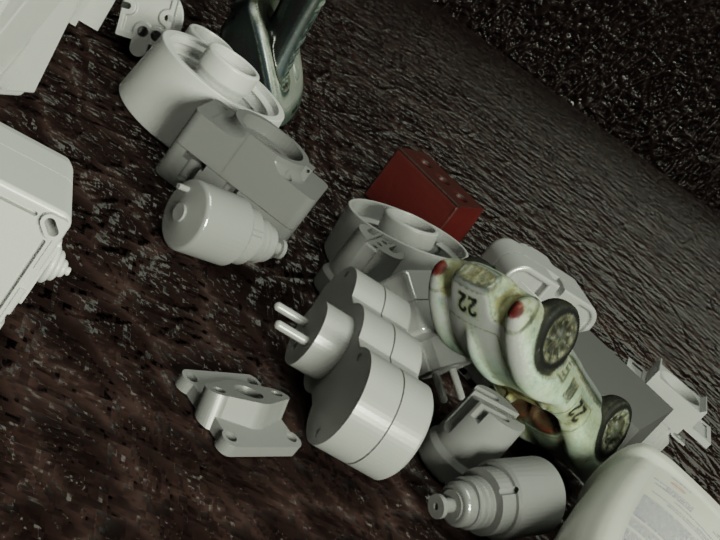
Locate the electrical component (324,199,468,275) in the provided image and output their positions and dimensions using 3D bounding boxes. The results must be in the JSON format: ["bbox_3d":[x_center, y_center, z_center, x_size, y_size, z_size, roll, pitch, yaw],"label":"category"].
[{"bbox_3d":[0.024,-0.005,0.737,0.099,0.064,0.099,23,16,-7],"label":"electrical component"}]

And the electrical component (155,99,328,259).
[{"bbox_3d":[-0.069,-0.060,0.663,0.089,0.055,0.050,38,18,-3],"label":"electrical component"}]

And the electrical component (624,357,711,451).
[{"bbox_3d":[0.222,0.108,0.808,0.081,0.063,0.042,42,19,8],"label":"electrical component"}]

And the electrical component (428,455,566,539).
[{"bbox_3d":[0.067,0.115,0.537,0.078,0.040,0.040,3,37,-37],"label":"electrical component"}]

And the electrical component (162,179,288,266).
[{"bbox_3d":[-0.072,-0.022,0.592,0.078,0.040,0.040,20,26,-44],"label":"electrical component"}]

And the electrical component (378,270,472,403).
[{"bbox_3d":[0.045,0.043,0.646,0.083,0.047,0.075,0,69,-52],"label":"electrical component"}]

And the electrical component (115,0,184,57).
[{"bbox_3d":[-0.157,-0.192,0.808,0.048,0.066,0.055,16,8,-9],"label":"electrical component"}]

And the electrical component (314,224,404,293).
[{"bbox_3d":[0.000,0.000,0.666,0.040,0.046,0.040,33,18,-12],"label":"electrical component"}]

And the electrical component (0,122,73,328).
[{"bbox_3d":[-0.154,-0.025,0.409,0.096,0.061,0.061,29,20,-27],"label":"electrical component"}]

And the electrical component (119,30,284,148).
[{"bbox_3d":[-0.102,-0.119,0.733,0.108,0.060,0.108,34,19,-13],"label":"electrical component"}]

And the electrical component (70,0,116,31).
[{"bbox_3d":[-0.208,-0.214,0.786,0.064,0.042,0.081,29,20,-22],"label":"electrical component"}]

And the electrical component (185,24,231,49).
[{"bbox_3d":[-0.121,-0.151,0.795,0.040,0.046,0.040,34,19,-14],"label":"electrical component"}]

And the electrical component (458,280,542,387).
[{"bbox_3d":[0.093,0.044,0.715,0.042,0.063,0.081,47,20,21],"label":"electrical component"}]

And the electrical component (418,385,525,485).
[{"bbox_3d":[0.060,0.089,0.571,0.040,0.046,0.040,34,19,-13],"label":"electrical component"}]

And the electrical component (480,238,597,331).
[{"bbox_3d":[0.137,0.019,0.872,0.095,0.053,0.059,30,20,-25],"label":"electrical component"}]

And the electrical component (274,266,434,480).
[{"bbox_3d":[-0.012,0.040,0.541,0.074,0.052,0.138,32,19,-19],"label":"electrical component"}]

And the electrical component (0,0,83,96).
[{"bbox_3d":[-0.188,-0.143,0.566,0.061,0.096,0.062,43,18,11],"label":"electrical component"}]
